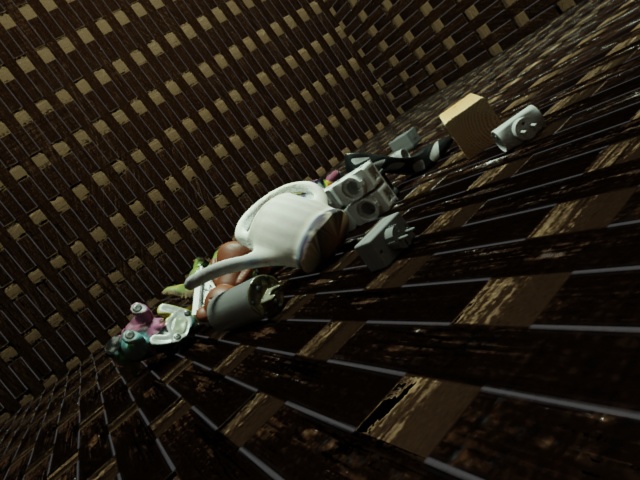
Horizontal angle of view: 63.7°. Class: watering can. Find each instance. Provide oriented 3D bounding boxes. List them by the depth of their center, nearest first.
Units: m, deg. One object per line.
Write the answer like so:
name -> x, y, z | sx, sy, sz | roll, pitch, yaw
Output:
watering can -> -0.085, 0.004, 1.015 | 0.226, 0.101, 0.354 | 19, 53, 32

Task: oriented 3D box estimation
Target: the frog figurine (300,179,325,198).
frog figurine -> 0.004, -0.072, 1.421 | 0.137, 0.120, 0.163 | -27, 44, 1

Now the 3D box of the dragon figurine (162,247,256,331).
dragon figurine -> -0.318, 0.148, 1.360 | 0.406, 0.121, 0.248 | -25, 22, 26
